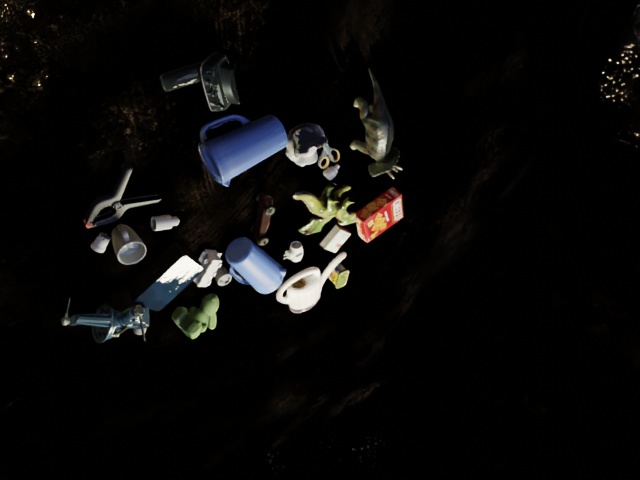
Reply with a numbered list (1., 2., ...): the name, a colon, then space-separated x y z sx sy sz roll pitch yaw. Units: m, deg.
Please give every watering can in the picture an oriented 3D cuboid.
1. watering can: -0.031 0.187 2.197 0.350 0.106 0.219 -26 143 -22

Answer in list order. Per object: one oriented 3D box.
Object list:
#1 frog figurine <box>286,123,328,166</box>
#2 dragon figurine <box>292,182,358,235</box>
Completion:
1. frog figurine: -0.049 -0.310 1.679 0.138 0.122 0.159 -48 -178 -6
2. dragon figurine: 0.006 -0.098 1.943 0.411 0.124 0.238 -3 137 -42
